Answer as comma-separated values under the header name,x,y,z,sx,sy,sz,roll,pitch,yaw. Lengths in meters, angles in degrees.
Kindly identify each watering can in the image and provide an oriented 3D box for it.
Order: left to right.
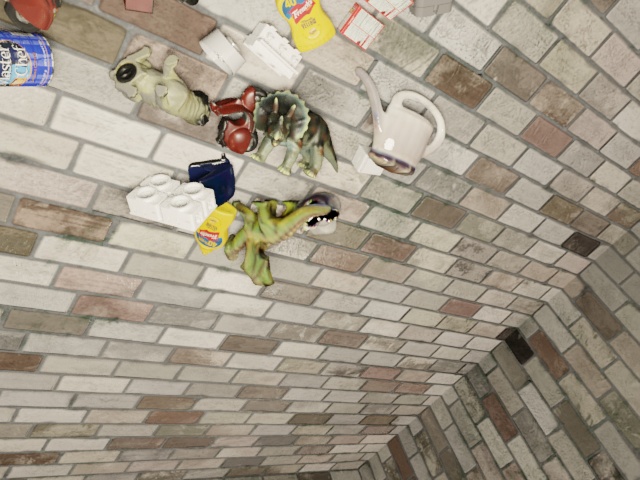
name,x,y,z,sx,sy,sz,roll,pitch,yaw
watering can,0.195,-0.303,1.386,0.345,0.105,0.224,19,95,-30

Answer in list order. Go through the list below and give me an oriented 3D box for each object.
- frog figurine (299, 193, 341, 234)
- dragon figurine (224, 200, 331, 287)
name,x,y,z,sx,sy,sz,roll,pitch,yaw
frog figurine,0.005,-0.078,1.556,0.137,0.123,0.159,-42,172,6
dragon figurine,-0.137,0.007,1.410,0.122,0.411,0.242,2,94,-46
